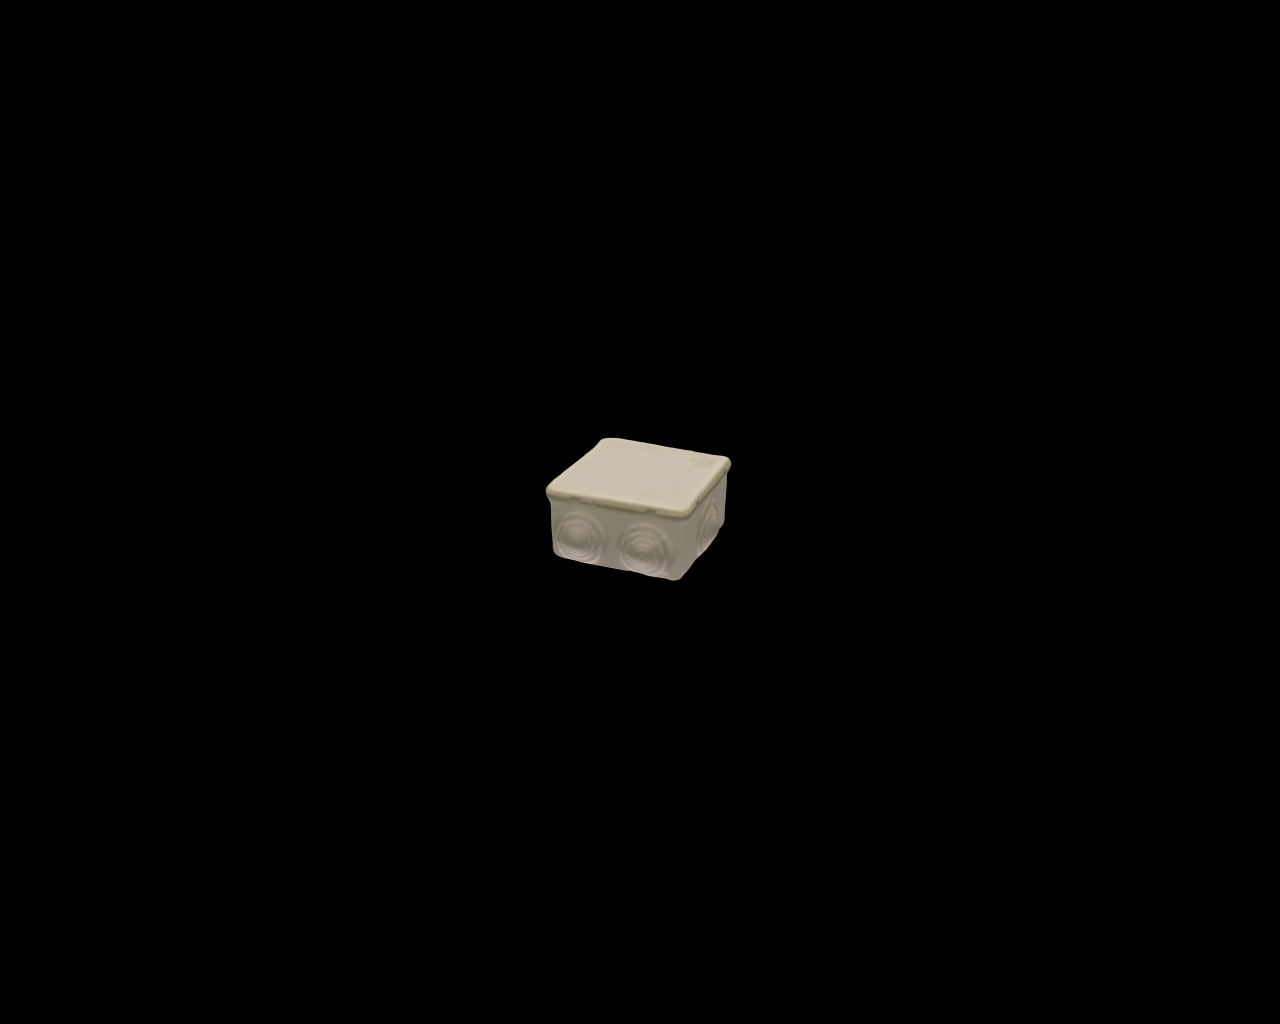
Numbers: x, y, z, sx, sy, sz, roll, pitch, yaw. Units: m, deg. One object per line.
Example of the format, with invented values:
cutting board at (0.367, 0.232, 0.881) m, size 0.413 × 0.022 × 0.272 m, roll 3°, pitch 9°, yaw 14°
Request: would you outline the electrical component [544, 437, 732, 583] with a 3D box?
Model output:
electrical component at (0.001, -0.003, 0.650) m, size 0.100 × 0.048 × 0.100 m, roll 10°, pitch 28°, yaw 20°
